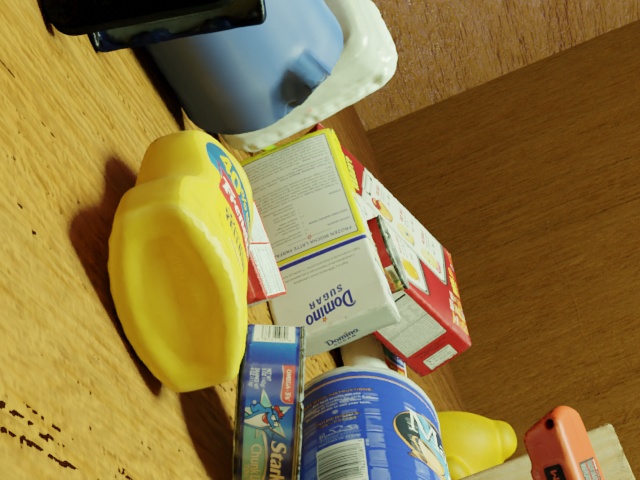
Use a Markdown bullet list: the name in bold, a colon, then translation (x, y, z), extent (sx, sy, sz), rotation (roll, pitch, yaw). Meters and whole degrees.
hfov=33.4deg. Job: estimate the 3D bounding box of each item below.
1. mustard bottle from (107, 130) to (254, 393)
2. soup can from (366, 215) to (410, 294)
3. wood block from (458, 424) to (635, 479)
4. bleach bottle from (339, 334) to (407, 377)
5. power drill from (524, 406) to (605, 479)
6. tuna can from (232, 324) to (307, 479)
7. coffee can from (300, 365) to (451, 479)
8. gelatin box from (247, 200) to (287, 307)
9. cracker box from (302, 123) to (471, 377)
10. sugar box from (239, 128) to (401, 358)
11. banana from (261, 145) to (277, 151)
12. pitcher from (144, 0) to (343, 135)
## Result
- **mustard bottle**: translation (-0.066, -0.005, 0.561), extent (0.191, 0.058, 0.096), rotation (-95, 169, -69)
- **soup can**: translation (0.017, 0.028, 0.908), extent (0.068, 0.102, 0.068), rotation (-22, 90, -83)
- **wood block**: translation (0.131, 0.213, 0.784), extent (0.090, 0.206, 0.090), rotation (42, 27, -74)
- **bleach bottle**: translation (0.054, 0.118, 1.086), extent (0.102, 0.068, 0.251), rotation (56, 15, -39)
- **power drill**: translation (0.090, 0.174, 0.701), extent (0.057, 0.188, 0.184), rotation (2, 65, -61)
- **tuna can**: translation (-0.026, 0.087, 0.555), extent (0.086, 0.033, 0.086), rotation (-178, -88, -88)
- **coffee can**: translation (0.026, 0.150, 0.607), extent (0.140, 0.103, 0.103), rotation (-94, 161, -67)
- **gelatin box**: translation (-0.054, 0.009, 0.729), extent (0.089, 0.030, 0.073), rotation (-1, 70, -82)
- **cracker box**: translation (0.047, 0.010, 1.036), extent (0.213, 0.072, 0.164), rotation (42, 22, -23)
- **sugar box**: translation (-0.006, 0.001, 0.862), extent (0.048, 0.093, 0.176), rotation (54, 16, -61)
- **banana**: translation (-0.032, -0.145, 0.955), extent (0.037, 0.198, 0.069), rotation (48, 42, 14)
- **pitcher**: translation (-0.095, -0.198, 0.722), extent (0.242, 0.149, 0.145), rotation (56, 29, -46)
